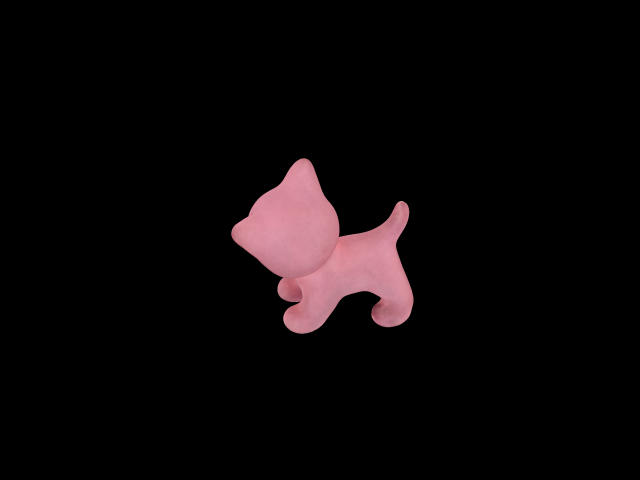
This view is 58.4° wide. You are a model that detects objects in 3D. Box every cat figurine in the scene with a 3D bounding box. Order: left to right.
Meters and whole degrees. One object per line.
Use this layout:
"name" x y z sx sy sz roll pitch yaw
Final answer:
"cat figurine" 0.004 0.001 0.400 0.128 0.118 0.067 -6 32 -9
